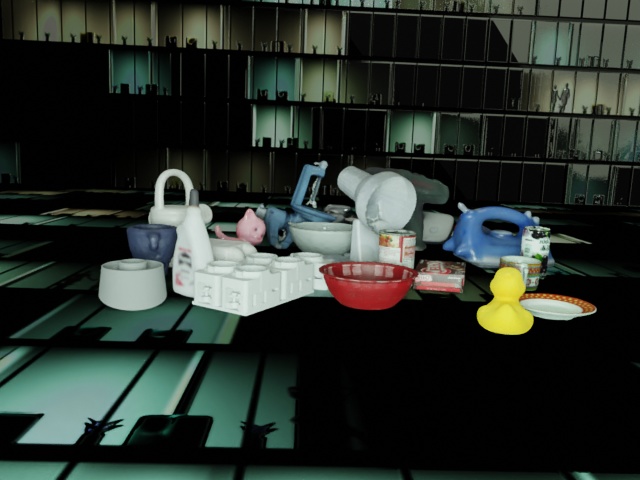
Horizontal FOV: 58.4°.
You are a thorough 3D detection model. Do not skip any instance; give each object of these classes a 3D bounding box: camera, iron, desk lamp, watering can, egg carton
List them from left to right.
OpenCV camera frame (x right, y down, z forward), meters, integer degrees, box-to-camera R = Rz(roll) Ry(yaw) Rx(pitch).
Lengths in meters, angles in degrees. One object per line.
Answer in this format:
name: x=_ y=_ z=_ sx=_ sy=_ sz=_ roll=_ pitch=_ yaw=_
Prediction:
watering can: x=-0.289 y=-0.047 z=1.173 sx=0.172 sy=0.194 sz=0.101 roll=5 pitch=9 yaw=15
egg carton: x=-0.191 y=0.038 z=1.053 sx=0.150 sy=0.069 sz=0.107 roll=5 pitch=9 yaw=20
camera: x=0.069 y=-0.042 z=1.549 sx=0.136 sy=0.101 sz=0.143 roll=4 pitch=9 yaw=10
desk lamp: x=0.091 y=-0.040 z=1.158 sx=0.118 sy=0.213 sz=0.202 roll=-3 pitch=10 yaw=-31
iron: x=0.419 y=-0.012 z=1.304 sx=0.258 sy=0.141 sz=0.118 roll=1 pitch=9 yaw=-9

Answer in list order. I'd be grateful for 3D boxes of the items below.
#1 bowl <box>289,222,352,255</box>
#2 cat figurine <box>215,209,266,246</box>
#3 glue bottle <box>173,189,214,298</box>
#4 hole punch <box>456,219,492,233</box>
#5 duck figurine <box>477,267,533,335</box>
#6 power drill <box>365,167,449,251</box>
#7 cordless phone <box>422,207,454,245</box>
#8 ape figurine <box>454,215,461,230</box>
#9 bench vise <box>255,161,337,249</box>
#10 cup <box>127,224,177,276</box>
bowl: x=0.012 y=0.005 z=1.310 sx=0.167 sy=0.075 sz=0.167 roll=2 pitch=9 yaw=0
cat figurine: x=-0.165 y=-0.008 z=1.200 sx=0.128 sy=0.118 sz=0.067 roll=-3 pitch=10 yaw=-33
glue bottle: x=-0.205 y=0.004 z=0.924 sx=0.077 sy=0.173 sz=0.037 roll=8 pitch=11 yaw=35
hole punch: x=0.403 y=-0.009 z=1.451 sx=0.101 sy=0.091 sz=0.108 roll=-1 pitch=9 yaw=-18
duck figurine: x=0.267 y=0.083 z=0.819 sx=0.077 sy=0.086 sz=0.105 roll=5 pitch=9 yaw=18
power drill: x=0.217 y=-0.080 z=1.477 sx=0.230 sy=0.208 sz=0.075 roll=0 pitch=9 yaw=-12
cordless phone: x=0.297 y=-0.081 z=1.584 sx=0.147 sy=0.185 sz=0.094 roll=6 pitch=10 yaw=24
ape figurine: x=0.396 y=-0.027 z=1.561 sx=0.076 sy=0.092 sz=0.077 roll=-1 pitch=9 yaw=-20
bench vise: x=-0.048 y=-0.087 z=1.411 sx=0.208 sy=0.220 sz=0.121 roll=-2 pitch=10 yaw=-29
cup: x=-0.299 y=0.024 z=1.031 sx=0.092 sy=0.095 sz=0.117 roll=-1 pitch=9 yaw=-19
